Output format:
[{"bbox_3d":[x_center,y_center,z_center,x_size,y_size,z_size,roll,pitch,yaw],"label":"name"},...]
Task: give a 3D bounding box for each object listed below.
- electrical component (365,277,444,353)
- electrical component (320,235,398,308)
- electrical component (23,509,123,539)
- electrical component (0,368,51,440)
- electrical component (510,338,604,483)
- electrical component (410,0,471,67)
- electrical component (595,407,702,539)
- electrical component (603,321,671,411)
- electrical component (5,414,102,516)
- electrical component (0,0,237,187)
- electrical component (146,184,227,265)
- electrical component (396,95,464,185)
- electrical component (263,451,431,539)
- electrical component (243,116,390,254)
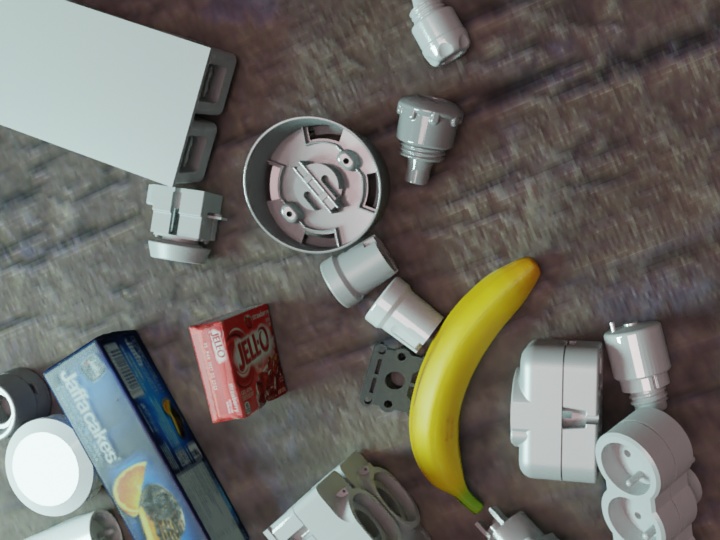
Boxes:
[{"bbox_3d":[0.033,0.034,0.793,0.046,0.040,0.040,38,105,4],"label":"electrical component"},{"bbox_3d":[0.000,0.000,0.800,0.046,0.040,0.040,-32,86,12],"label":"electrical component"},{"bbox_3d":[-0.234,0.248,0.893,0.077,0.043,0.079,-24,88,18],"label":"electrical component"},{"bbox_3d":[-0.294,0.113,0.894,0.055,0.047,0.055,2,96,16],"label":"electrical component"},{"bbox_3d":[0.140,0.098,0.760,0.059,0.054,0.095,2,96,16],"label":"electrical component"},{"bbox_3d":[0.052,-0.178,0.767,0.035,0.035,0.061,-30,85,17],"label":"electrical component"},{"bbox_3d":[0.209,0.155,0.740,0.052,0.074,0.138,16,126,48],"label":"electrical component"},{"bbox_3d":[0.196,0.071,0.748,0.040,0.040,0.078,-14,92,17],"label":"electrical component"},{"bbox_3d":[-0.244,0.156,0.882,0.080,0.051,0.080,2,96,16],"label":"electrical component"},{"bbox_3d":[-0.199,-0.144,0.832,0.186,0.060,0.105,20,101,14],"label":"electrical component"},{"bbox_3d":[-0.137,-0.034,0.834,0.066,0.048,0.055,9,91,15],"label":"electrical component"},{"bbox_3d":[0.046,-0.093,0.774,0.048,0.048,0.062,16,107,14],"label":"electrical component"},{"bbox_3d":[0.029,0.228,0.780,0.060,0.105,0.186,-43,83,16],"label":"electrical component"},{"bbox_3d":[-0.029,-0.062,0.788,0.099,0.064,0.099,2,96,16],"label":"electrical component"}]
